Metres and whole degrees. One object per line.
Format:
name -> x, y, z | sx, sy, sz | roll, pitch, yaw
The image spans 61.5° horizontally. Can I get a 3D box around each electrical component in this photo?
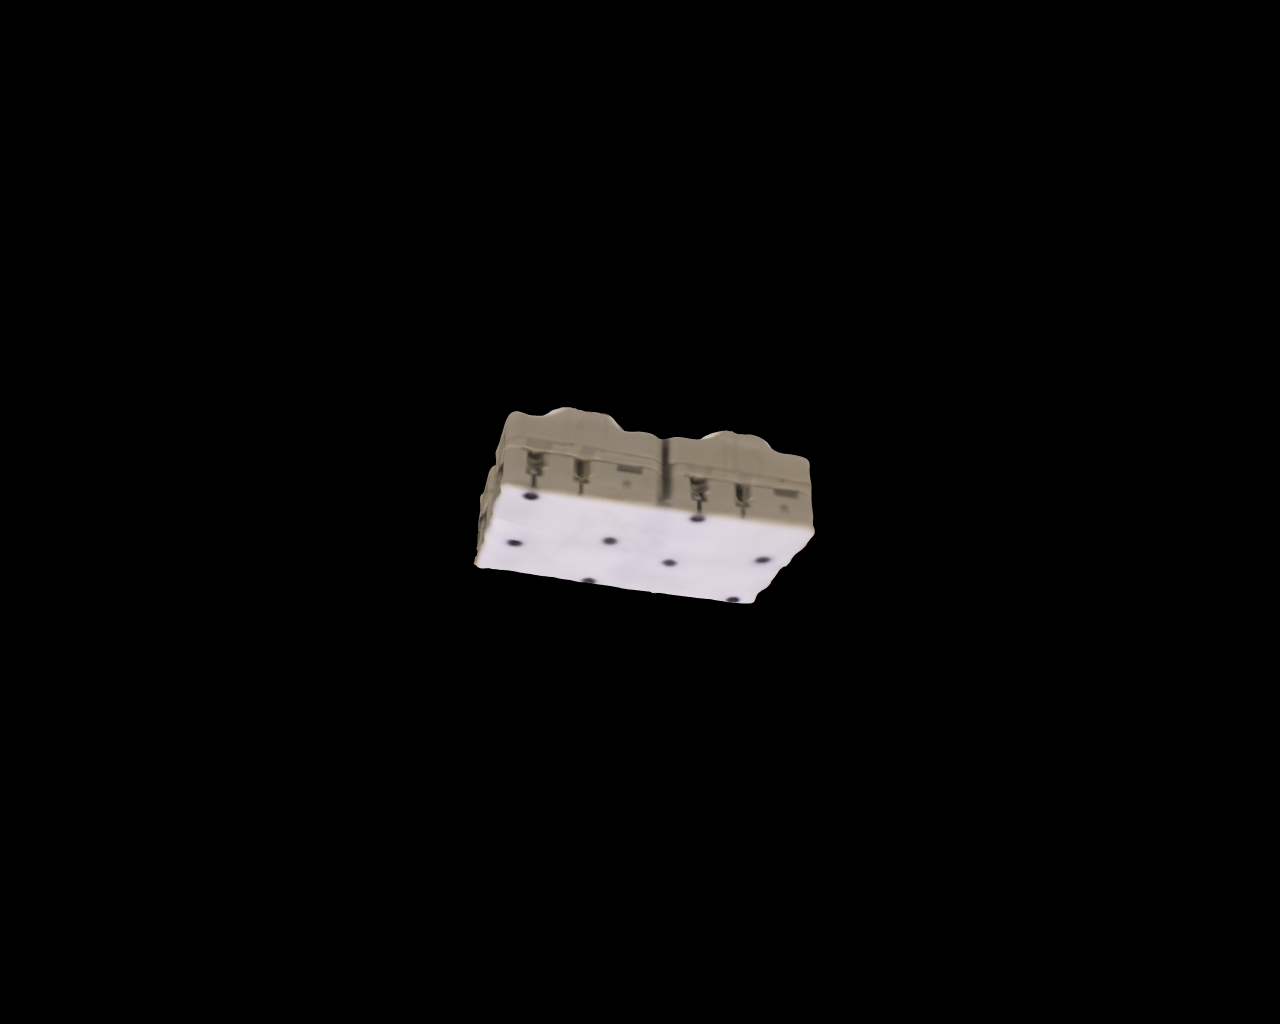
electrical component -> 0.001, -0.003, 0.650 | 0.186, 0.060, 0.105 | 8, -32, -14
